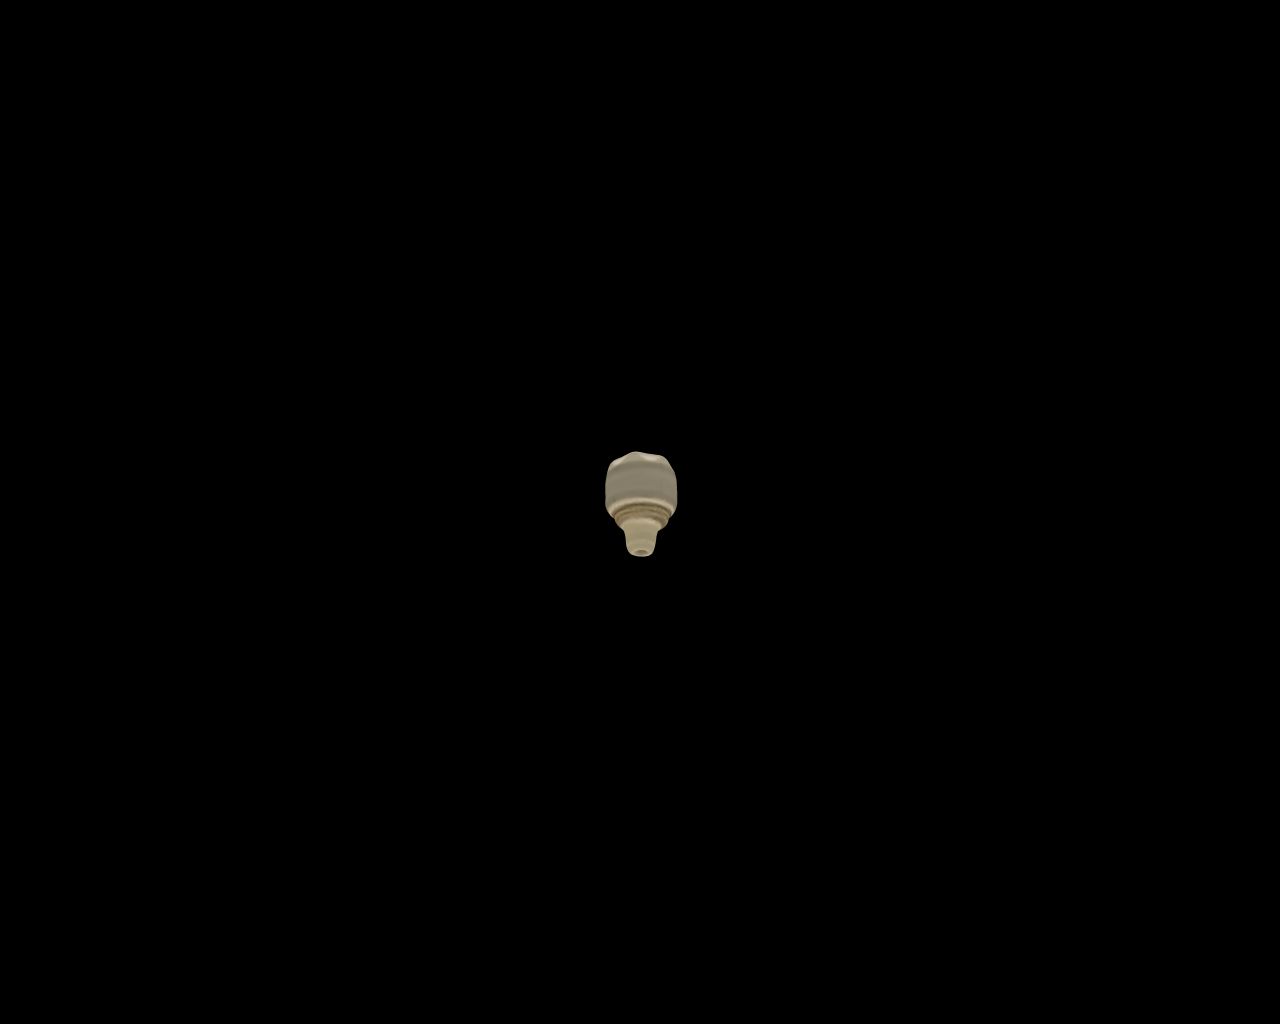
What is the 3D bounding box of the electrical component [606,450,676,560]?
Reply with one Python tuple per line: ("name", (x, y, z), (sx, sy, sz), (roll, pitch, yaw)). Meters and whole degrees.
("electrical component", (0.001, -0.003, 0.650), (0.043, 0.062, 0.043), (0, -25, 0))
